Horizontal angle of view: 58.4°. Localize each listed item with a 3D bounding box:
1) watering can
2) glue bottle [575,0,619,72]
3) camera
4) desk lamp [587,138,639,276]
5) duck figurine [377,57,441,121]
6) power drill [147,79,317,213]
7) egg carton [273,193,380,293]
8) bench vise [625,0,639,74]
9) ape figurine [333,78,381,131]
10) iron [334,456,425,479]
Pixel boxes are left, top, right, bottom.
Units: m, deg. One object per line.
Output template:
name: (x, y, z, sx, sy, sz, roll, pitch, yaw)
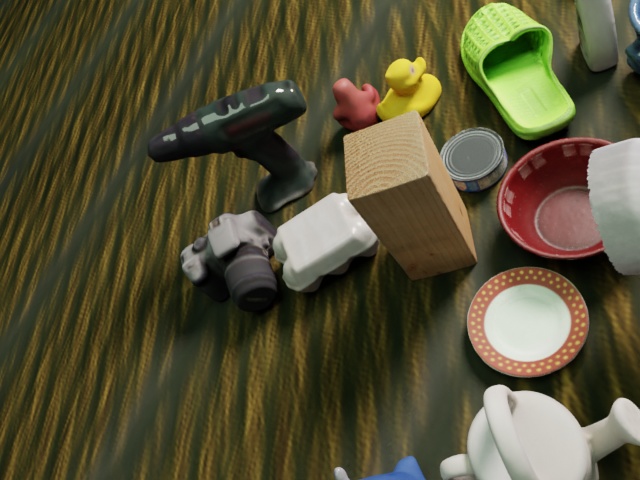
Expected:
watering can: (0.189, 0.181, 0.503, 0.173, 0.195, 0.100, -39, 50, 4)
glue bottle: (0.340, -0.295, 0.716, 0.037, 0.174, 0.078, -19, 54, 20)
camera: (-0.127, 0.039, 0.833, 0.143, 0.101, 0.136, -32, 51, 10)
desk lamp: (0.357, -0.014, 0.510, 0.202, 0.214, 0.118, -4, 61, 28)
duck figurine: (0.124, -0.229, 0.859, 0.104, 0.086, 0.077, -37, 50, 6)
power drill: (-0.106, -0.132, 0.854, 0.229, 0.209, 0.075, -30, 51, 12)
egg carton: (0.007, 0.003, 0.798, 0.150, 0.070, 0.107, -33, 51, 9)
bench vise: (0.437, -0.314, 0.640, 0.207, 0.220, 0.121, -43, 50, 1)
ape figurine: (0.051, -0.216, 0.889, 0.077, 0.092, 0.076, -25, 53, 15)
iron: (0.073, 0.330, 0.515, 0.118, 0.142, 0.258, -28, 52, 13)
